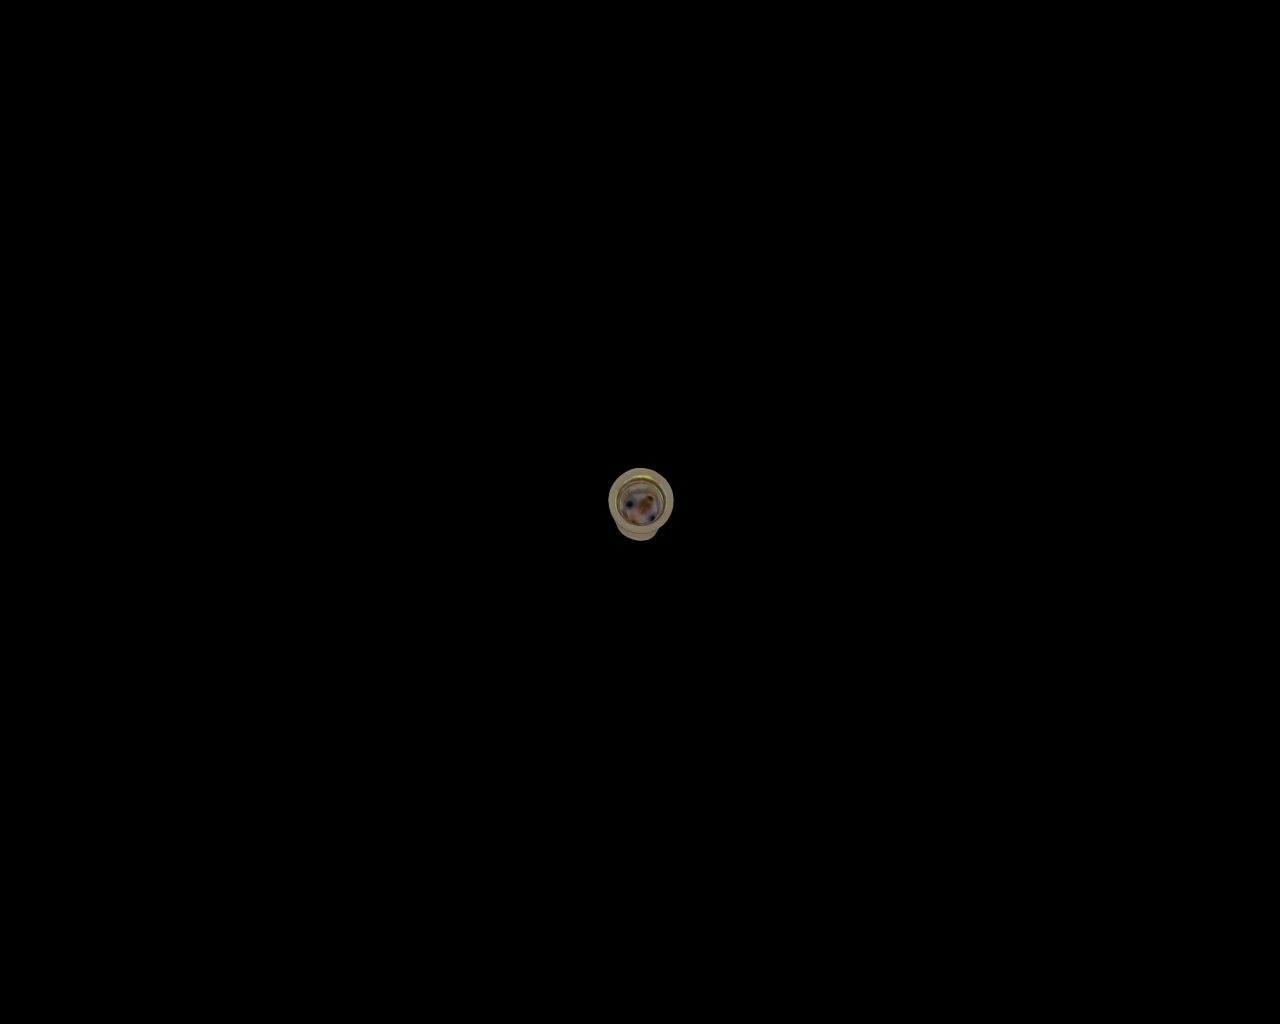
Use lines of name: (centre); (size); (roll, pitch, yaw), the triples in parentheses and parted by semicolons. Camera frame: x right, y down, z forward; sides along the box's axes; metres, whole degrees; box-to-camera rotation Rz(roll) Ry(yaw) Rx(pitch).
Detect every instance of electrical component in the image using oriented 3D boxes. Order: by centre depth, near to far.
electrical component: (0.001, -0.003, 0.650); (0.040, 0.040, 0.046); (0, -13, 0)
